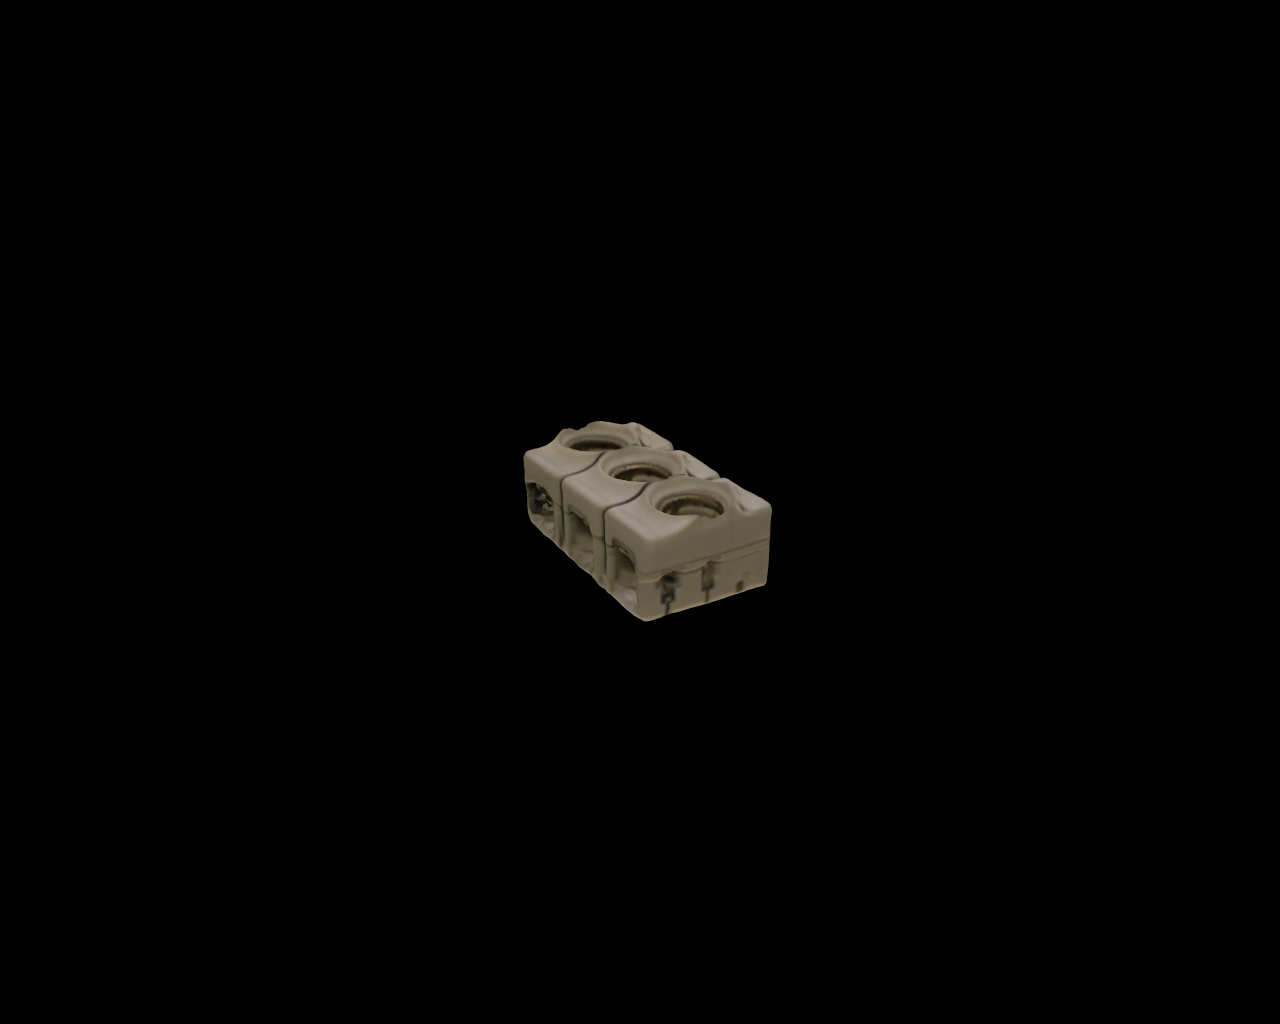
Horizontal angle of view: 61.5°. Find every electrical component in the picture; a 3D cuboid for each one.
[{"bbox_3d":[0.001,-0.003,0.650,0.090,0.061,0.150,-16,31,-28],"label":"electrical component"}]
